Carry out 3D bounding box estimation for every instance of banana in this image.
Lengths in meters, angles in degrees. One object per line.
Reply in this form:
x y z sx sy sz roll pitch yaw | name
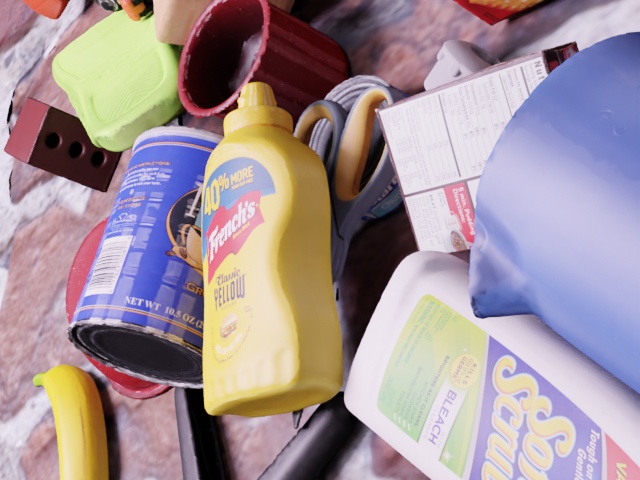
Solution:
-0.182 0.165 0.799 0.070 0.037 0.198 -59 37 39 | banana

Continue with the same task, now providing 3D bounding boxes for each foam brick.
-0.216 -0.081 0.905 0.051 0.078 0.053 25 93 51 | foam brick

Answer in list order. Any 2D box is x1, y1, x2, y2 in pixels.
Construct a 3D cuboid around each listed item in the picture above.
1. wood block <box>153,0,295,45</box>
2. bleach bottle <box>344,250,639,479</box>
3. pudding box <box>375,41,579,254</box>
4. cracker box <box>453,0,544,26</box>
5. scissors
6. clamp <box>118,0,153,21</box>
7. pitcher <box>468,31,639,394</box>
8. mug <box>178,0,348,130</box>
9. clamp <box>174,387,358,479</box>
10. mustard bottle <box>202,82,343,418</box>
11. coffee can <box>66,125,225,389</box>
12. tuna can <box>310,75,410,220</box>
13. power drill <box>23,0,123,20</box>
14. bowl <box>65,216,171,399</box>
-0.050 -0.225 0.708 0.206 0.090 0.090 122 147 -56 | wood block
0.118 0.096 0.476 0.251 0.068 0.102 31 99 47 | bleach bottle
0.091 -0.043 0.553 0.114 0.039 0.090 -13 94 42 | pudding box
0.155 -0.233 0.566 0.214 0.072 0.164 -20 60 41 | cracker box
-0.004 0.001 0.634 0.096 0.016 0.202 31 102 49 | scissors
-0.126 -0.258 0.855 0.120 0.039 0.171 25 74 26 | clamp
0.187 0.020 0.393 0.243 0.144 0.149 43 119 44 | pitcher
-0.033 -0.103 0.709 0.093 0.081 0.117 -39 48 31 | mug
-0.064 0.179 0.659 0.165 0.036 0.210 8 77 51 | clamp
-0.032 0.000 0.608 0.096 0.058 0.191 -28 60 51 | mustard bottle
-0.092 0.012 0.690 0.103 0.102 0.140 -12 54 45 | coffee can
0.028 -0.056 0.659 0.086 0.033 0.086 -22 59 41 | tuna can
-0.197 -0.261 0.958 0.188 0.057 0.184 -10 52 43 | power drill
-0.141 0.034 0.792 0.162 0.055 0.162 -22 59 41 | bowl
